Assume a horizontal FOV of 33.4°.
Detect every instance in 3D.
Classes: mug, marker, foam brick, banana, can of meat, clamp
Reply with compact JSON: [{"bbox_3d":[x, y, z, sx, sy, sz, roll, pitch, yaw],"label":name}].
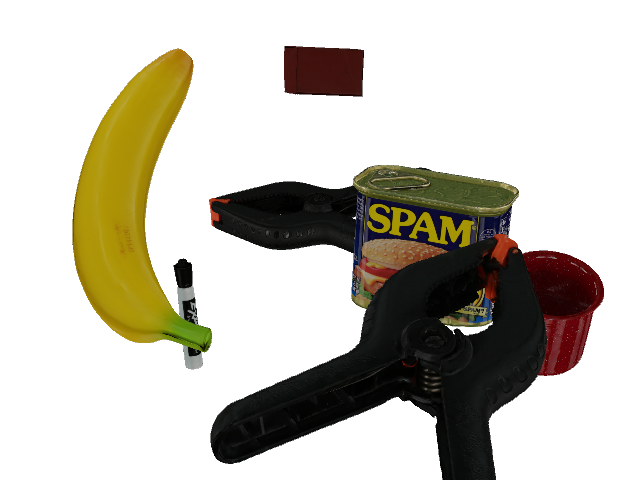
[{"bbox_3d":[0.202,0.062,0.987,0.093,0.081,0.117,-12,41,-15],"label":"mug"},{"bbox_3d":[-0.137,0.076,1.109,0.020,0.121,0.020,-3,21,1],"label":"marker"},{"bbox_3d":[0.003,-0.184,1.164,0.078,0.051,0.053,0,11,-16],"label":"foam brick"},{"bbox_3d":[-0.097,-0.021,0.569,0.069,0.198,0.037,-5,-32,-6],"label":"banana"},{"bbox_3d":[0.070,0.004,0.686,0.102,0.084,0.057,11,23,20],"label":"can of meat"},{"bbox_3d":[0.052,0.061,0.441,0.120,0.039,0.171,33,53,23],"label":"clamp"},{"bbox_3d":[0.006,-0.027,0.967,0.210,0.036,0.164,5,31,13],"label":"clamp"}]
